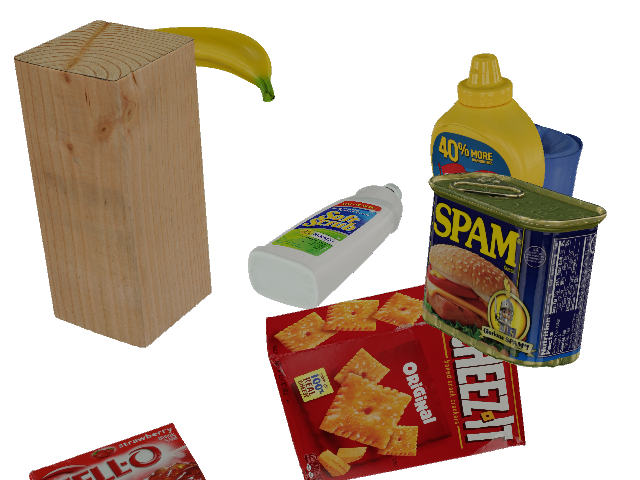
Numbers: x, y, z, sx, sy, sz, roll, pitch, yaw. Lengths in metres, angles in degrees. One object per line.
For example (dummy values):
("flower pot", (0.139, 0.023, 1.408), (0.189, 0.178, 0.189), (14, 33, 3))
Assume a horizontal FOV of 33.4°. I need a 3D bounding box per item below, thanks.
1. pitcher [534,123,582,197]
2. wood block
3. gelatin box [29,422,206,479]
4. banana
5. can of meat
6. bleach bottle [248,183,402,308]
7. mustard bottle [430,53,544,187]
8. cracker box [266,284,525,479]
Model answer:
("pitcher", (0.225, -0.012, 1.276), (0.149, 0.243, 0.145), (0, 25, -3))
("wood block", (-0.144, -0.040, 0.766), (0.090, 0.206, 0.090), (16, 34, 26))
("gelatin box", (-0.111, 0.144, 0.597), (0.089, 0.030, 0.073), (-16, 28, -20))
("banana", (-0.126, -0.173, 0.999), (0.198, 0.037, 0.069), (9, 45, 18))
("can of meat", (0.102, 0.014, 0.590), (0.057, 0.084, 0.102), (-7, 20, -32))
("bleach bottle", (0.022, -0.008, 1.326), (0.103, 0.068, 0.250), (16, 36, 28))
("mustard bottle", (0.128, -0.049, 0.826), (0.058, 0.192, 0.096), (-22, 30, -34))
("cracker box", (0.071, 0.130, 0.975), (0.213, 0.164, 0.072), (-11, 32, 3))
